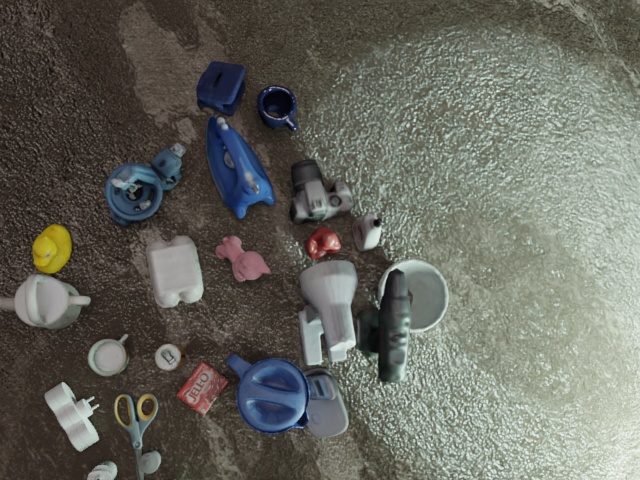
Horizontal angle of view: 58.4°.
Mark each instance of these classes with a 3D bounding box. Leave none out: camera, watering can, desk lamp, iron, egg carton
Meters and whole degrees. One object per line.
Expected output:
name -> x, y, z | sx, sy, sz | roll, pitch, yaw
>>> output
camera -> -0.005, -0.118, 1.317 | 0.143, 0.100, 0.137 | -12, 81, -12
watering can -> -0.548, 0.123, 1.120 | 0.173, 0.194, 0.101 | -24, 84, -14
desk lamp -> 0.021, 0.157, 1.208 | 0.118, 0.213, 0.203 | -7, 80, -11
iron -> -0.192, -0.187, 1.275 | 0.119, 0.141, 0.258 | -26, 84, -14
egg carton -> -0.313, 0.067, 1.239 | 0.107, 0.069, 0.150 | -13, 81, -13

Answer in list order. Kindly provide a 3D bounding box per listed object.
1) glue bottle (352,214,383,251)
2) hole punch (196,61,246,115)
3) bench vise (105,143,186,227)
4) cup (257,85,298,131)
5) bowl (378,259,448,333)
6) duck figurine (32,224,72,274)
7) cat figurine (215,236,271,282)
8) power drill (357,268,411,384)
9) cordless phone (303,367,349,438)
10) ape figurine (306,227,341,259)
glue bottle -> 0.112, -0.025, 1.283 | 0.037, 0.173, 0.078 | -15, 82, -13
hole punch -> -0.231, -0.358, 1.328 | 0.101, 0.091, 0.109 | 20, 76, -6
bench vise -> -0.373, -0.137, 1.191 | 0.121, 0.219, 0.207 | 24, 76, -5
cup -> -0.096, -0.292, 1.338 | 0.092, 0.095, 0.118 | -38, 87, -15
bowl -> 0.205, 0.130, 1.320 | 0.167, 0.074, 0.167 | 2, 78, -10
duck figurine -> -0.566, 0.014, 1.194 | 0.077, 0.086, 0.104 | 15, 77, -7
cat figurine -> -0.168, 0.042, 1.246 | 0.067, 0.117, 0.128 | -42, 88, -15
power drill -> 0.139, 0.187, 1.227 | 0.076, 0.208, 0.230 | 1, 79, -10
cordless phone -> 0.012, 0.338, 1.185 | 0.094, 0.185, 0.147 | -23, 84, -14
ape figurine -> 0.012, 0.005, 1.300 | 0.078, 0.092, 0.076 | 19, 76, -6
